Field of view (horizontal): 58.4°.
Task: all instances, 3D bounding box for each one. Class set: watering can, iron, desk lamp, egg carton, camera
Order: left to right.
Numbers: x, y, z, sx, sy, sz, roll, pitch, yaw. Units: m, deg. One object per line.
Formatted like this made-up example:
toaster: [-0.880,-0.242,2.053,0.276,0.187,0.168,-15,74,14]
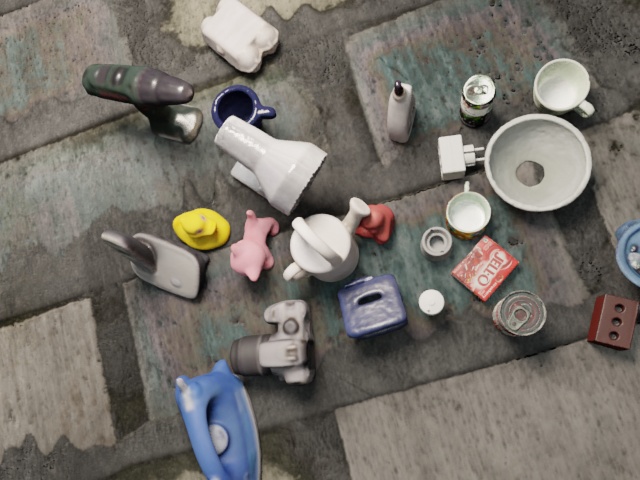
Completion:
iron: [-0.170,0.333,0.934,0.118,0.141,0.258,-23,76,5]
egg carton: [-0.156,-0.395,1.104,0.150,0.069,0.107,40,88,14]
camera: [-0.083,0.177,0.969,0.136,0.101,0.143,-6,79,9]
desk lamp: [-0.081,-0.123,0.966,0.203,0.214,0.118,32,87,14]
watering can: [0.007,0.002,0.937,0.100,0.194,0.173,25,85,14]

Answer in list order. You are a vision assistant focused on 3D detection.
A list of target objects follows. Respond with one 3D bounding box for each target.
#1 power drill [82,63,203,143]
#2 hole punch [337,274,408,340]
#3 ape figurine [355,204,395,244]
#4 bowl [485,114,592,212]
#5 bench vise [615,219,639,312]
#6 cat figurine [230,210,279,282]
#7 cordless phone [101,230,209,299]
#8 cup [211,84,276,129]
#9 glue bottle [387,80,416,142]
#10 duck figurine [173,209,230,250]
power drill: [-0.295,-0.250,1.030,0.229,0.208,0.076,15,82,13]
hole punch: [0.085,0.110,0.956,0.108,0.091,0.101,-19,77,6]
ape figurine: [0.092,-0.031,0.980,0.076,0.092,0.077,-31,76,3]
bowl: [0.358,-0.120,0.958,0.167,0.075,0.167,-2,79,10]
bench vise: [0.522,0.049,0.823,0.121,0.220,0.207,-35,76,3]
cat figurine: [-0.121,0.011,0.997,0.067,0.118,0.128,3,80,11]
cordless phone: [-0.284,0.035,0.987,0.147,0.185,0.094,18,83,13]
cup: [-0.129,-0.225,1.055,0.117,0.095,0.092,5,80,11]
glue bottle: [0.136,-0.228,0.967,0.037,0.173,0.078,15,83,13]
duck figurine: [-0.224,-0.025,1.039,0.104,0.086,0.077,11,82,12]
